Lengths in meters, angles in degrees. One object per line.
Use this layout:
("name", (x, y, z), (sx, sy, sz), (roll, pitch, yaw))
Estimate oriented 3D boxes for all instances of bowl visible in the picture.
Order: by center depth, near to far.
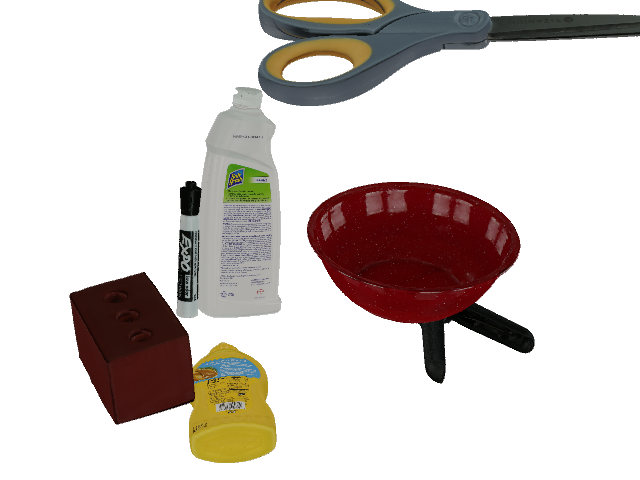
("bowl", (0.069, 0.016, 0.821), (0.162, 0.055, 0.162), (2, 31, -1))

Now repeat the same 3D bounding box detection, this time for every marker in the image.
("marker", (-0.115, 0.008, 0.934), (0.020, 0.121, 0.020), (3, 14, -1))

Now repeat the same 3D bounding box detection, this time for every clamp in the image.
("clamp", (0.131, 0.067, 1.060), (0.120, 0.039, 0.171), (-4, 44, -24))

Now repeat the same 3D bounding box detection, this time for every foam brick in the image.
("foam brick", (-0.117, 0.066, 0.662), (0.052, 0.051, 0.078), (-16, 36, -24))

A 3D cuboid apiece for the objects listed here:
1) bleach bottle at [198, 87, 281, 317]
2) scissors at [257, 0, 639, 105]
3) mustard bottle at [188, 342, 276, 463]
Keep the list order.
("bleach bottle", (-0.084, -0.043, 1.182), (0.102, 0.251, 0.068), (-3, 19, -30))
("scissors", (0.058, -0.089, 0.501), (0.202, 0.096, 0.016), (12, -40, 19))
("mustard bottle", (-0.108, 0.179, 1.249), (0.096, 0.058, 0.191), (-5, 29, -6))
